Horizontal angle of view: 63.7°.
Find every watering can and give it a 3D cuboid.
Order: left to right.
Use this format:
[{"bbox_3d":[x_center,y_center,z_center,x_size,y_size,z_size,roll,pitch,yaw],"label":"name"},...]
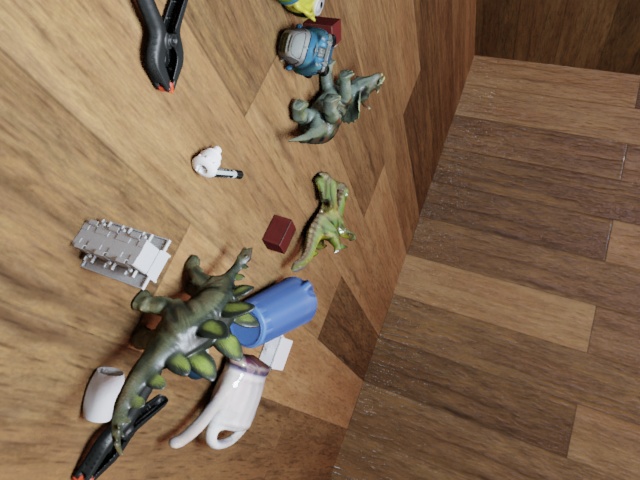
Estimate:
[{"bbox_3d":[-0.213,0.372,1.189,0.343,0.104,0.227,47,59,-67],"label":"watering can"}]

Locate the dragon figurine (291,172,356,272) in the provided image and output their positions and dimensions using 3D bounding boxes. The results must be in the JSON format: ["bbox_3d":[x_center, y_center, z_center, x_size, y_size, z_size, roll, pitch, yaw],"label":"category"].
[{"bbox_3d":[0.005,-0.076,1.507,0.415,0.122,0.240,-33,116,-63],"label":"dragon figurine"}]
